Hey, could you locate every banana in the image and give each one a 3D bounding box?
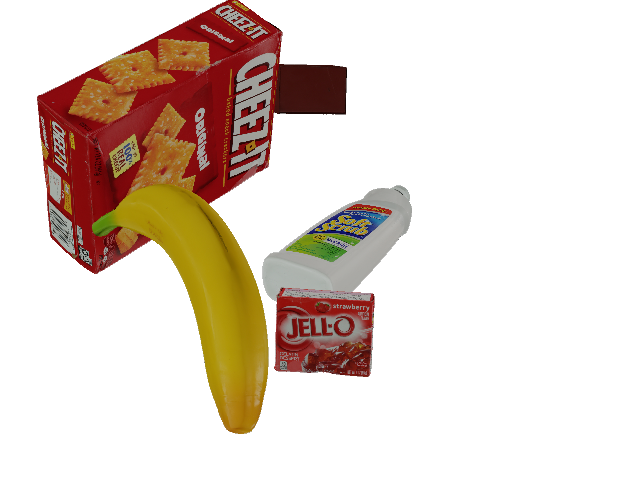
[{"bbox_3d":[-0.070,0.021,0.607,0.037,0.070,0.198,10,28,-41],"label":"banana"}]

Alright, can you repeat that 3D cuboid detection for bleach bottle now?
[{"bbox_3d":[0.036,-0.003,1.327,0.103,0.068,0.250,15,36,26],"label":"bleach bottle"}]

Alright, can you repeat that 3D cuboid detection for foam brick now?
[{"bbox_3d":[-0.016,-0.162,1.145,0.078,0.051,0.053,-2,12,-19],"label":"foam brick"}]

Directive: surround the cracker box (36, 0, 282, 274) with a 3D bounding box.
[{"bbox_3d":[-0.132,-0.089,0.914,0.072,0.164,0.213,38,53,24],"label":"cracker box"}]

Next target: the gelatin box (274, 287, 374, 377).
[{"bbox_3d":[0.003,0.084,0.974,0.089,0.073,0.030,3,14,5],"label":"gelatin box"}]
